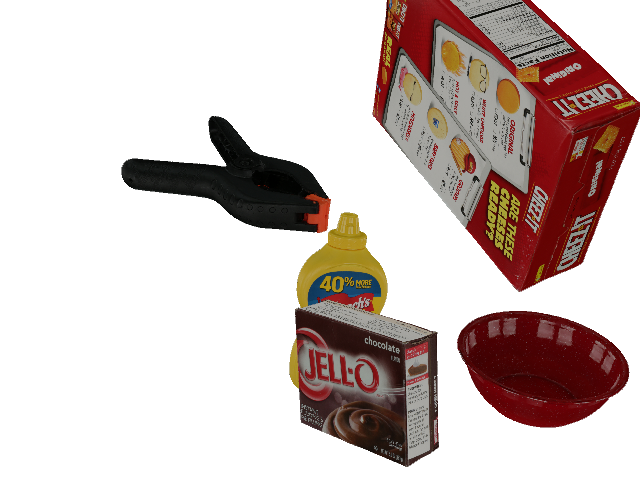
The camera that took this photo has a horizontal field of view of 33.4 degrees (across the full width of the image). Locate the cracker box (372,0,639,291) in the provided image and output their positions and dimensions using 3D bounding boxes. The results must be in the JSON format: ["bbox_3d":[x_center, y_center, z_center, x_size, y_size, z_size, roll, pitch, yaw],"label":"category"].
[{"bbox_3d":[0.126,-0.096,0.788,0.072,0.214,0.164,-22,-36,-21],"label":"cracker box"}]

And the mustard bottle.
[{"bbox_3d":[0.022,0.065,1.135,0.096,0.192,0.058,2,15,-10],"label":"mustard bottle"}]

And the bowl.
[{"bbox_3d":[0.208,0.130,1.021,0.162,0.055,0.162,4,26,-2],"label":"bowl"}]

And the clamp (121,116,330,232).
[{"bbox_3d":[-0.072,-0.046,0.852,0.172,0.039,0.120,29,47,36],"label":"clamp"}]

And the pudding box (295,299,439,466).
[{"bbox_3d":[0.031,0.097,0.753,0.039,0.090,0.114,-17,20,-42],"label":"pudding box"}]
